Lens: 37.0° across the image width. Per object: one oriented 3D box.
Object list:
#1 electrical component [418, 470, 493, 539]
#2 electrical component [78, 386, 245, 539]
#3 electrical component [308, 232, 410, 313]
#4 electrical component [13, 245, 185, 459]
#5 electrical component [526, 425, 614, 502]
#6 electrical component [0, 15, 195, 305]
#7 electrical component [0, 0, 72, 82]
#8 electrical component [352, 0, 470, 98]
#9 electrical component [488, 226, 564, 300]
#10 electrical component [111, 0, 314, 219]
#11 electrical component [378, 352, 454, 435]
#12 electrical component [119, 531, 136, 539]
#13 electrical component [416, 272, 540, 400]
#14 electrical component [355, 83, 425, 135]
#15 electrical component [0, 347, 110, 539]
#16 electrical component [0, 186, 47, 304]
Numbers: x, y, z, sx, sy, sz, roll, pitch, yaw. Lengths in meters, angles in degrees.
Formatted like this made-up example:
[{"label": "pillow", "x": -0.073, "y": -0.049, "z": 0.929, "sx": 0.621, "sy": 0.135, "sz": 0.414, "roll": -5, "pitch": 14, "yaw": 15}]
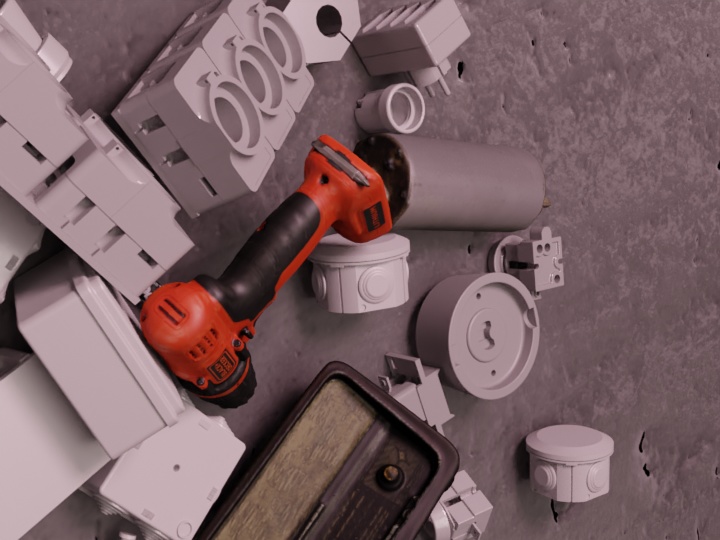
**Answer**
[{"label": "electrical component", "x": 0.076, "y": 0.209, "z": 0.929, "sx": 0.055, "sy": 0.066, "sz": 0.048, "roll": -17, "pitch": 138, "yaw": -28}, {"label": "electrical component", "x": -0.140, "y": 0.135, "z": 0.759, "sx": 0.100, "sy": 0.048, "sz": 0.099, "roll": 43, "pitch": 67, "yaw": -31}, {"label": "electrical component", "x": 0.000, "y": 0.000, "z": 0.842, "sx": 0.080, "sy": 0.080, "sz": 0.051, "roll": -14, "pitch": 106, "yaw": -37}, {"label": "electrical component", "x": -0.169, "y": 0.048, "z": 0.689, "sx": 0.056, "sy": 0.109, "sz": 0.108, "roll": -32, "pitch": 113, "yaw": -8}, {"label": "electrical component", "x": 0.196, "y": 0.179, "z": 1.004, "sx": 0.080, "sy": 0.080, "sz": 0.051, "roll": -10, "pitch": 104, "yaw": -37}, {"label": "electrical component", "x": -0.186, "y": -0.077, "z": 0.638, "sx": 0.060, "sy": 0.105, "sz": 0.186, "roll": -43, "pitch": 129, "yaw": -2}, {"label": "electrical component", "x": -0.218, "y": -0.140, "z": 0.685, "sx": 0.055, "sy": 0.045, "sz": 0.045, "roll": 46, "pitch": 66, "yaw": -31}, {"label": "electrical component", "x": 0.049, "y": -0.172, "z": 0.867, "sx": 0.047, "sy": 0.083, "sz": 0.075, "roll": -45, "pitch": 118, "yaw": -27}, {"label": "electrical component", "x": 0.150, "y": -0.007, "z": 0.972, "sx": 0.048, "sy": 0.055, "sz": 0.066, "roll": -11, "pitch": 99, "yaw": -37}, {"label": "electrical component", "x": -0.091, "y": -0.120, "z": 0.734, "sx": 0.089, "sy": 0.062, "sz": 0.150, "roll": 55, "pitch": 33, "yaw": -26}, {"label": "electrical component", "x": 0.037, "y": 0.114, "z": 0.901, "sx": 0.064, "sy": 0.042, "sz": 0.081, "roll": -28, "pitch": 109, "yaw": -29}, {"label": "electrical component", "x": -0.171, "y": 0.221, "z": 0.744, "sx": 0.040, "sy": 0.040, "sz": 0.078, "roll": 21, "pitch": 80, "yaw": -37}, {"label": "electrical component", "x": 0.096, "y": 0.055, "z": 0.931, "sx": 0.108, "sy": 0.060, "sz": 0.108, "roll": -2, "pitch": 94, "yaw": -38}, {"label": "electrical component", "x": 0.023, "y": -0.129, "z": 0.873, "sx": 0.040, "sy": 0.046, "sz": 0.040, "roll": -2, "pitch": 94, "yaw": -38}, {"label": "electrical component", "x": -0.247, "y": 0.128, "z": 0.667, "sx": 0.150, "sy": 0.062, "sz": 0.089, "roll": -41, "pitch": 116, "yaw": -29}, {"label": "electrical component", "x": -0.251, "y": -0.026, "z": 0.663, "sx": 0.100, "sy": 0.048, "sz": 0.099, "roll": 42, "pitch": 68, "yaw": -32}]
